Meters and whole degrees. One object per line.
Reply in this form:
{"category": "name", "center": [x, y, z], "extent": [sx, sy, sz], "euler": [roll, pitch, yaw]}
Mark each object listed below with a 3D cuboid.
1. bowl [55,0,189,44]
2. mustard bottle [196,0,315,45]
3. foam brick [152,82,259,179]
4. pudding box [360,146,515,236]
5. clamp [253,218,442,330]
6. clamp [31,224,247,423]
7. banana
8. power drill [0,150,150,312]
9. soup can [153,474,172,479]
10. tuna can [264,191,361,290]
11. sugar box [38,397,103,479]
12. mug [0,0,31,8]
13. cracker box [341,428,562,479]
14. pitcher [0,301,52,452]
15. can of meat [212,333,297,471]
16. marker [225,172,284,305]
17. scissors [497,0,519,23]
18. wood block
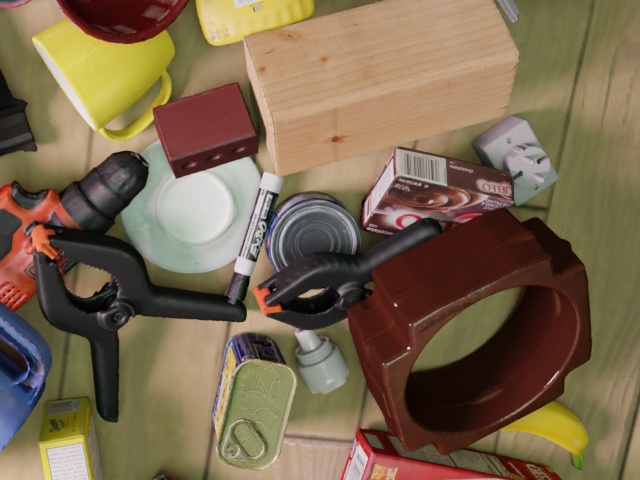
{"category": "bowl", "center": [-0.162, -0.230, 0.800], "extent": [0.161, 0.055, 0.162], "euler": [-20, 117, -47]}
{"category": "mustard bottle", "center": [-0.074, -0.263, 0.868], "extent": [0.096, 0.058, 0.191], "euler": [-17, 107, 0]}
{"category": "foam brick", "center": [-0.097, -0.092, 0.902], "extent": [0.078, 0.053, 0.051], "euler": [-18, 80, -7]}
{"category": "pudding box", "center": [0.103, -0.034, 0.948], "extent": [0.113, 0.039, 0.090], "euler": [14, 144, -12]}
{"category": "clamp", "center": [0.028, 0.048, 0.945], "extent": [0.171, 0.039, 0.120], "euler": [-14, 125, -10]}
{"category": "clamp", "center": [-0.181, 0.066, 0.916], "extent": [0.164, 0.036, 0.209], "euler": [-44, 130, 4]}
{"category": "banana", "center": [0.187, 0.181, 1.044], "extent": [0.197, 0.037, 0.070], "euler": [15, 100, -14]}
{"category": "power drill", "center": [-0.257, -0.047, 0.869], "extent": [0.184, 0.057, 0.187], "euler": [-43, 122, 4]}
{"category": "soup can", "center": [-0.120, 0.271, 0.992], "extent": [0.102, 0.068, 0.068], "euler": [32, 96, -17]}
{"category": "tuna can", "center": [-0.006, 0.001, 0.962], "extent": [0.086, 0.034, 0.086], "euler": [-3, 104, -10]}
{"category": "sugar box", "center": [-0.214, 0.238, 0.953], "extent": [0.048, 0.093, 0.176], "euler": [-6, 105, -8]}
{"category": "mug", "center": [-0.257, -0.235, 0.832], "extent": [0.081, 0.093, 0.117], "euler": [-6, 135, -5]}
{"category": "cracker box", "center": [0.116, 0.285, 1.040], "extent": [0.213, 0.072, 0.164], "euler": [14, 102, -15]}
{"category": "pitcher", "center": [-0.349, 0.089, 0.872], "extent": [0.242, 0.145, 0.149], "euler": [44, 64, -15]}
{"category": "can of meat", "center": [-0.063, 0.143, 0.962], "extent": [0.057, 0.084, 0.102], "euler": [11, 102, -14]}
{"category": "marker", "center": [-0.059, -0.001, 0.945], "extent": [0.020, 0.020, 0.121], "euler": [18, 91, -15]}
{"category": "scissors", "center": [0.133, -0.280, 0.886], "extent": [0.096, 0.016, 0.202], "euler": [-36, 83, -14]}
{"category": "wood block", "center": [0.049, -0.135, 0.892], "extent": [0.206, 0.091, 0.090], "euler": [-16, 63, -7]}
